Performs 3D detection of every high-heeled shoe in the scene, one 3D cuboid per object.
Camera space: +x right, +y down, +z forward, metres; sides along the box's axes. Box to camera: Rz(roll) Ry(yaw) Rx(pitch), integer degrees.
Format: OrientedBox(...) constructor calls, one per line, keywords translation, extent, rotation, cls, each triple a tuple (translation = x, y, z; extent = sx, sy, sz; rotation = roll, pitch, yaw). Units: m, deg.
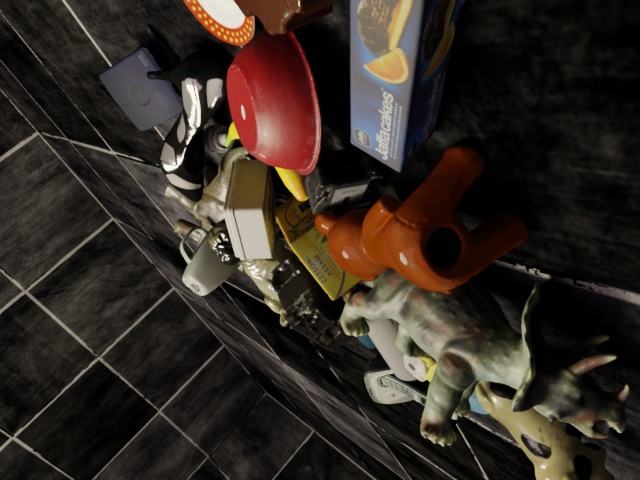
OrientedBox(translation=(-0.157, -0.147, 0.762), extent=(0.145, 0.086, 0.248), rotation=(10, 137, 19), cls="high-heeled shoe")

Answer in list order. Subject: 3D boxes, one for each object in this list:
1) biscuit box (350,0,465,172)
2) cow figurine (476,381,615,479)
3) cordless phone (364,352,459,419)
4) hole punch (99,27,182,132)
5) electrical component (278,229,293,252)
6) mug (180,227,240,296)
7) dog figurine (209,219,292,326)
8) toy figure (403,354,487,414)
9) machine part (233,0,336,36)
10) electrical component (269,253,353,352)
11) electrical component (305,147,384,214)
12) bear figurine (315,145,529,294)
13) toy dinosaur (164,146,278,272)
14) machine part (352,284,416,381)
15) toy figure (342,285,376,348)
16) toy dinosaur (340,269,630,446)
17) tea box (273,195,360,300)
OrientedBox(translation=(0.063, -0.142, 0.416), extent=(0.063, 0.059, 0.202), rotation=(35, 158, 21), cls="biscuit box")
OrientedBox(translation=(0.270, 0.229, 0.645), extent=(0.195, 0.127, 0.085), rotation=(45, 163, 6), cls="cow figurine")
OrientedBox(translation=(0.179, 0.282, 0.991), extent=(0.184, 0.089, 0.146), rotation=(25, 152, 33), cls="cordless phone")
OrientedBox(translation=(-0.257, -0.233, 0.814), extent=(0.116, 0.092, 0.142), rotation=(7, 135, 53), cls="hole punch")
OrientedBox(translation=(-0.024, -0.007, 0.836), extent=(0.021, 0.063, 0.094), rotation=(23, 171, 47), cls="electrical component")
OrientedBox(translation=(-0.196, 0.035, 0.934), extent=(0.109, 0.107, 0.081), rotation=(44, 146, -19), cls="mug")
OrientedBox(translation=(-0.102, 0.043, 0.919), extent=(0.190, 0.121, 0.172), rotation=(33, 146, -2), cls="dog figurine")
OrientedBox(translation=(0.201, 0.182, 0.755), extent=(0.180, 0.089, 0.082), rotation=(25, 135, 23), cls="toy figure")
OrientedBox(translation=(-0.042, -0.240, 0.392), extent=(0.179, 0.056, 0.179), rotation=(49, 161, 24), cls="machine part")
OrientedBox(translation=(-0.001, 0.095, 0.780), extent=(0.134, 0.058, 0.115), rotation=(36, -162, -43), cls="electrical component")
OrientedBox(translation=(0.021, -0.061, 0.618), extent=(0.119, 0.075, 0.048), rotation=(116, 142, -65), cls="electrical component")
OrientedBox(translation=(0.088, -0.010, 0.554), extent=(0.120, 0.132, 0.196), rotation=(51, 168, -15), cls="bear figurine")
OrientedBox(translation=(-0.176, -0.056, 0.989), extent=(0.199, 0.105, 0.471), rotation=(34, 154, 7), cls="toy dinosaur")
OrientedBox(translation=(0.115, 0.140, 0.838), extent=(0.079, 0.079, 0.243), rotation=(17, 147, 52), cls="machine part")
OrientedBox(translation=(0.060, 0.117, 0.931), extent=(0.154, 0.058, 0.064), rotation=(55, 151, -14), cls="toy figure")
OrientedBox(translation=(0.138, 0.081, 0.619), extent=(0.131, 0.192, 0.405), rotation=(8, -154, -42), cls="toy dinosaur")
OrientedBox(translation=(-0.001, -0.002, 0.717), extent=(0.098, 0.068, 0.170), rotation=(52, -178, -19), cls="tea box")
